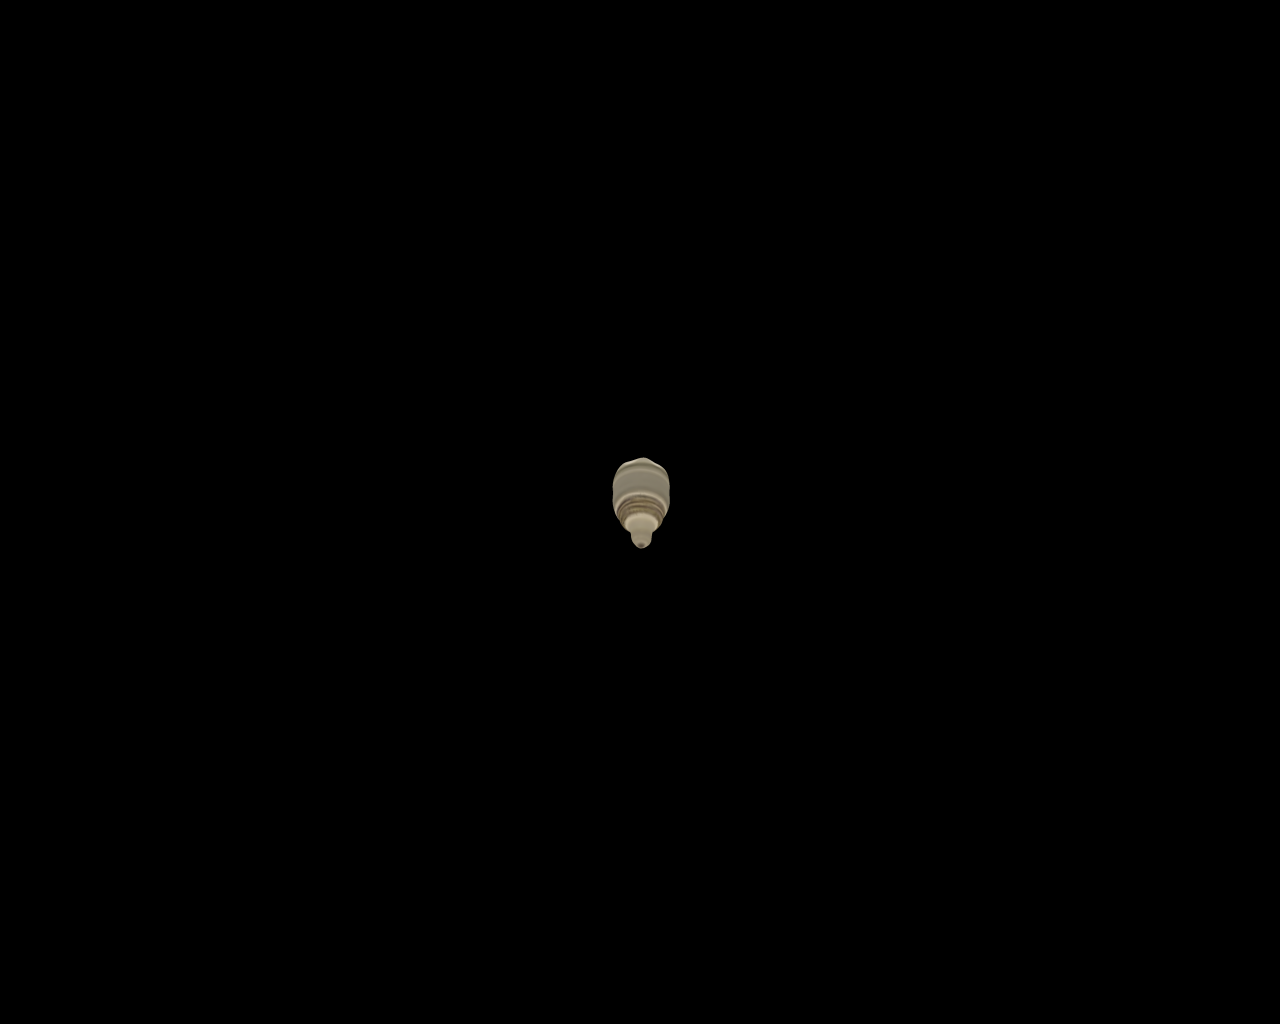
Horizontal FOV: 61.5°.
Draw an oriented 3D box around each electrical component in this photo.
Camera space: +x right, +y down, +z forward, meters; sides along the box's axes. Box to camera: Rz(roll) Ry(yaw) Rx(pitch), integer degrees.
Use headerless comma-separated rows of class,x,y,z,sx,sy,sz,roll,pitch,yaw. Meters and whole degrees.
electrical component,0.001,-0.003,0.650,0.035,0.061,0.035,0,-42,0
